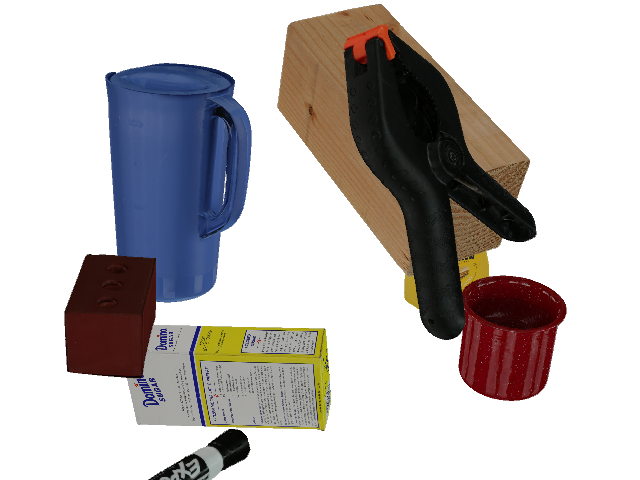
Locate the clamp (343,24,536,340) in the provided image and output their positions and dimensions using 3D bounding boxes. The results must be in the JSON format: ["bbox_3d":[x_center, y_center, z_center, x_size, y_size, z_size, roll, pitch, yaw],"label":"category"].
[{"bbox_3d":[0.058,-0.033,0.593,0.039,0.171,0.120,-20,26,38],"label":"clamp"}]

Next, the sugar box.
[{"bbox_3d":[-0.081,0.122,0.952,0.176,0.093,0.048,3,36,9],"label":"sugar box"}]

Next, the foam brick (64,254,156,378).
[{"bbox_3d":[-0.145,0.052,0.743,0.053,0.051,0.078,4,29,-3],"label":"foam brick"}]

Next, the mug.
[{"bbox_3d":[0.167,0.083,0.969,0.093,0.081,0.117,-1,29,-6],"label":"mug"}]

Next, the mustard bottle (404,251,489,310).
[{"bbox_3d":[0.138,-0.024,1.133,0.096,0.192,0.058,-10,24,-26],"label":"mustard bottle"}]

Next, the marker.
[{"bbox_3d":[-0.075,0.125,0.548,0.020,0.020,0.120,0,13,32],"label":"marker"}]

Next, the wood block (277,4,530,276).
[{"bbox_3d":[0.056,-0.083,0.820,0.090,0.091,0.206,-17,51,-25],"label":"wood block"}]

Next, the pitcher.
[{"bbox_3d":[-0.153,-0.059,1.134,0.145,0.243,0.149,0,22,-9],"label":"pitcher"}]
